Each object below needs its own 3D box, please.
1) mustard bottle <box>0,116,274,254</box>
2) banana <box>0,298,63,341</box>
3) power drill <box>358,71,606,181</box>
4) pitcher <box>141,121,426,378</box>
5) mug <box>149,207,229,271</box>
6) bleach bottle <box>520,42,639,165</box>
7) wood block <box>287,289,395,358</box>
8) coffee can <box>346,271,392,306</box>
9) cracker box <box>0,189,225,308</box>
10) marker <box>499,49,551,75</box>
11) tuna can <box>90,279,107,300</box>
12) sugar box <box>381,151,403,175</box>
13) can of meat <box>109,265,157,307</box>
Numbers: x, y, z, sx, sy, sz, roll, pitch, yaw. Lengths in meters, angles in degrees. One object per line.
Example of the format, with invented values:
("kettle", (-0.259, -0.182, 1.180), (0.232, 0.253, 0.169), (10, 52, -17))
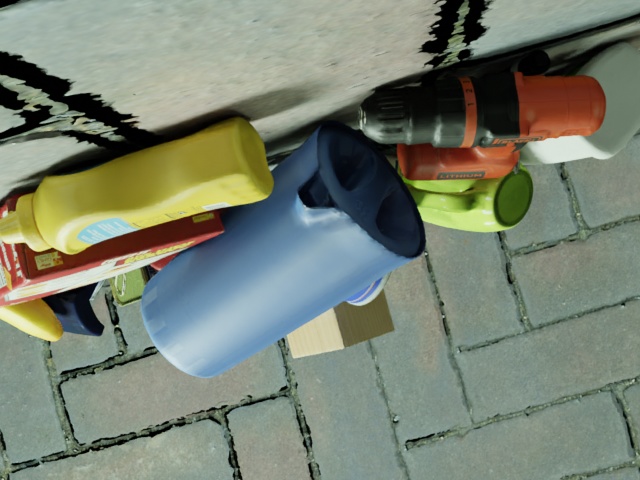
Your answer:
("mustard bottle", (-0.133, -0.031, 0.739), (0.192, 0.058, 0.096), (-16, 178, 9))
("banana", (-0.328, 0.049, 0.977), (0.197, 0.037, 0.070), (13, 135, -19))
("power drill", (0.113, -0.087, 0.853), (0.184, 0.057, 0.188), (-2, 176, -5))
("pitcher", (-0.033, 0.018, 0.924), (0.243, 0.149, 0.145), (-36, -151, 27))
("mug", (-0.123, -0.001, 1.030), (0.093, 0.117, 0.081), (12, -167, 42))
("bleach bottle", (0.207, -0.108, 0.993), (0.102, 0.068, 0.251), (-48, -171, -15))
("wood block", (0.000, 0.020, 1.214), (0.090, 0.206, 0.090), (-14, 178, -44))
("coffee can", (-0.007, 0.001, 1.085), (0.140, 0.103, 0.103), (17, 162, -28))
("cracker box", (-0.200, -0.003, 0.895), (0.163, 0.072, 0.214), (-16, 178, -29))
("marker", (0.152, -0.129, 0.850), (0.020, 0.020, 0.121), (-15, 179, -13))
("tuna can", (-0.240, 0.022, 1.165), (0.086, 0.033, 0.086), (-56, -172, 12))
("sugar box", (0.075, -0.065, 1.064), (0.175, 0.048, 0.094), (-6, -168, -41))
("can of meat", (-0.190, 0.036, 1.245), (0.083, 0.057, 0.102), (-15, 177, -32))
